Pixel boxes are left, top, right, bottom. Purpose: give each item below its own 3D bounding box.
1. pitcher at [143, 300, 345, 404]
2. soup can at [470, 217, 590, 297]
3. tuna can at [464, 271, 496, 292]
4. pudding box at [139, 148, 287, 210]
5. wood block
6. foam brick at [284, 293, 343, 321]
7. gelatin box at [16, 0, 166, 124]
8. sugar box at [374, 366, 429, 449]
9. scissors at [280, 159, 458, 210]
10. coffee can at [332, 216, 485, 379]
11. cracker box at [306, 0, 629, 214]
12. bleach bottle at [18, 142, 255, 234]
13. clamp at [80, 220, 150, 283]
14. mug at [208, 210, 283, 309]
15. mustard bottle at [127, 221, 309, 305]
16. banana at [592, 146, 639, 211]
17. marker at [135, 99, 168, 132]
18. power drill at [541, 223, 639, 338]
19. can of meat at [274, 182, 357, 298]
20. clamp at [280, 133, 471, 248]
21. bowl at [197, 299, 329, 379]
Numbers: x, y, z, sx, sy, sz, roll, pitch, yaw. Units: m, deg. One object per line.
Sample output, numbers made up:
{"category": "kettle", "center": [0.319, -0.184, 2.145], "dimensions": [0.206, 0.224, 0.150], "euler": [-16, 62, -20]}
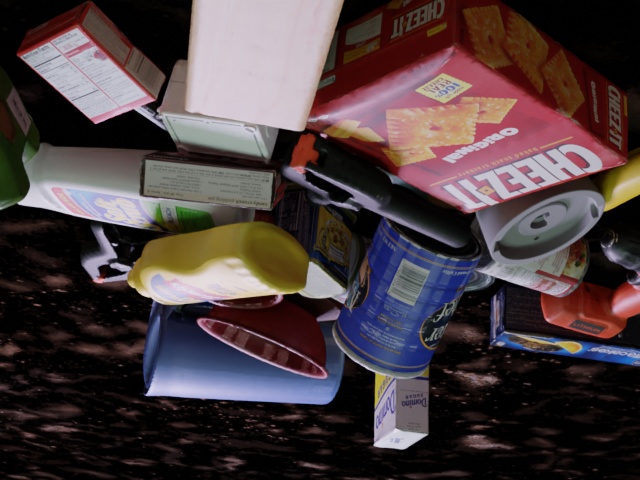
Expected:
{"category": "pitcher", "center": [-0.094, 0.134, 1.328], "dimensions": [0.242, 0.145, 0.149], "euler": [8, 180, -15]}
{"category": "soup can", "center": [0.202, 0.011, 1.044], "dimensions": [0.102, 0.068, 0.069], "euler": [17, 154, -24]}
{"category": "tuna can", "center": [0.144, 0.025, 1.131], "dimensions": [0.086, 0.033, 0.086], "euler": [5, 156, 2]}
{"category": "pudding box", "center": [-0.087, -0.052, 0.898], "dimensions": [0.113, 0.039, 0.090], "euler": [4, -172, 3]}
{"category": "wood block", "center": [-0.032, -0.163, 0.672], "dimensions": [0.090, 0.091, 0.206], "euler": [9, 156, -6]}
{"category": "foam brick", "center": [-0.003, 0.054, 1.207], "dimensions": [0.053, 0.051, 0.078], "euler": [-6, 153, 22]}
{"category": "gelatin box", "center": [-0.175, -0.136, 0.821], "dimensions": [0.073, 0.030, 0.089], "euler": [-14, 135, 37]}
{"category": "sugar box", "center": [0.094, 0.146, 1.239], "dimensions": [0.048, 0.176, 0.093], "euler": [9, 156, -10]}
{"category": "scissors", "center": [0.070, -0.053, 0.992], "dimensions": [0.202, 0.016, 0.096], "euler": [0, 156, 12]}
{"category": "coffee can", "center": [0.084, 0.048, 1.031], "dimensions": [0.102, 0.103, 0.140], "euler": [13, 116, -18]}
{"category": "cracker box", "center": [0.107, -0.100, 0.808], "dimensions": [0.213, 0.072, 0.164], "euler": [25, 151, -38]}
{"category": "bleach bottle", "center": [-0.190, -0.048, 1.004], "dimensions": [0.251, 0.068, 0.102], "euler": [6, 157, 5]}
{"category": "clamp", "center": [-0.206, 0.015, 1.178], "dimensions": [0.120, 0.039, 0.172], "euler": [19, 158, -16]}
{"category": "mug", "center": [-0.081, 0.023, 1.113], "dimensions": [0.093, 0.081, 0.117], "euler": [6, 156, -1]}
{"category": "mustard bottle", "center": [-0.110, 0.026, 0.989], "dimensions": [0.192, 0.058, 0.096], "euler": [-8, 157, 39]}
{"category": "banana", "center": [0.295, -0.061, 0.901], "dimensions": [0.069, 0.037, 0.198], "euler": [25, 149, -36]}
{"category": "marker", "center": [-0.131, -0.104, 0.916], "dimensions": [0.020, 0.020, 0.121], "euler": [-10, 152, 32]}
{"category": "power drill", "center": [0.318, 0.044, 1.106], "dimensions": [0.184, 0.057, 0.188], "euler": [17, 154, -25]}
{"category": "can of meat", "center": [-0.007, 0.001, 1.047], "dimensions": [0.058, 0.084, 0.102], "euler": [-7, 154, 25]}
{"category": "clamp", "center": [0.036, -0.041, 0.885], "dimensions": [0.165, 0.036, 0.209], "euler": [17, 174, 19]}
{"category": "bowl", "center": [-0.055, 0.099, 1.197], "dimensions": [0.162, 0.055, 0.162], "euler": [21, 165, 6]}
